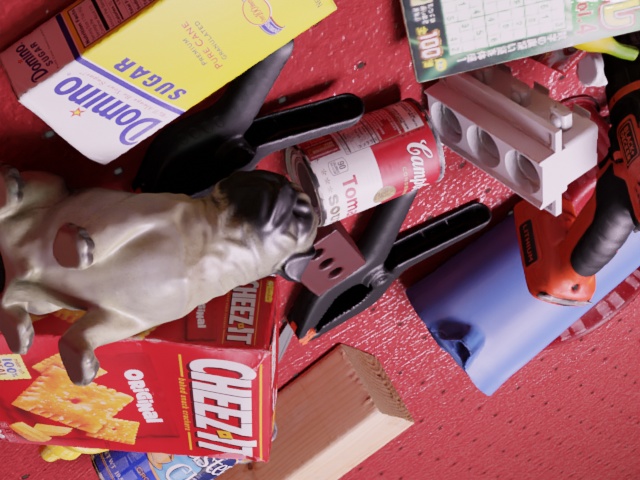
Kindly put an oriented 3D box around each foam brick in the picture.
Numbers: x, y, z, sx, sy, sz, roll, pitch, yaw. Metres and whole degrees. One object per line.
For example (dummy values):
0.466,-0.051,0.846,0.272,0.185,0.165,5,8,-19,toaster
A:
-0.006,0.001,0.869,0.053,0.051,0.078,-35,150,7,foam brick

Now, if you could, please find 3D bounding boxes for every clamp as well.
-0.052,-0.069,0.732,0.172,0.039,0.120,-37,142,22,clamp
0.056,0.021,0.970,0.210,0.036,0.164,-46,149,25,clamp

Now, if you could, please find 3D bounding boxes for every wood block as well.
-0.016,0.212,1.143,0.206,0.091,0.090,-39,150,15,wood block

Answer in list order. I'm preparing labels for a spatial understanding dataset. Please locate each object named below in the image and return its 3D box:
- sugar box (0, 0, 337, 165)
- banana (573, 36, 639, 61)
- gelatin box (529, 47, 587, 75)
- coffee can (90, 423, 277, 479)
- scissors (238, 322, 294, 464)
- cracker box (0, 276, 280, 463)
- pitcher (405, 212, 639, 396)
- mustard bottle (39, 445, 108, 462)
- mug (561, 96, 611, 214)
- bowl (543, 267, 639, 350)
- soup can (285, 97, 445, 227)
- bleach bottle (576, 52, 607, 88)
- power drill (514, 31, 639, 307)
-0.085,-0.120,0.618,0.176,0.048,0.093,-35,151,6,sugar box
0.173,-0.200,0.716,0.069,0.037,0.198,-13,134,6,banana
0.192,-0.172,0.806,0.073,0.030,0.089,10,132,-49,gelatin box
-0.125,0.177,0.977,0.140,0.103,0.102,-35,150,8,coffee can
-0.080,0.147,1.055,0.096,0.016,0.202,2,125,-12,scissors
-0.138,0.091,0.769,0.213,0.072,0.164,5,142,1,cracker box
0.214,0.028,1.051,0.243,0.149,0.144,-39,135,8,pitcher
-0.173,0.127,0.899,0.192,0.058,0.096,-42,133,21,mustard bottle
0.242,-0.073,0.950,0.117,0.081,0.093,-29,150,-3,mug
0.296,0.058,1.224,0.162,0.055,0.162,-22,150,-14,bowl
0.033,-0.058,0.798,0.102,0.068,0.068,-22,149,-13,soup can
0.325,-0.162,0.912,0.250,0.068,0.103,-15,145,-22,bleach bottle
0.216,-0.049,0.823,0.057,0.184,0.188,9,144,-14,power drill
